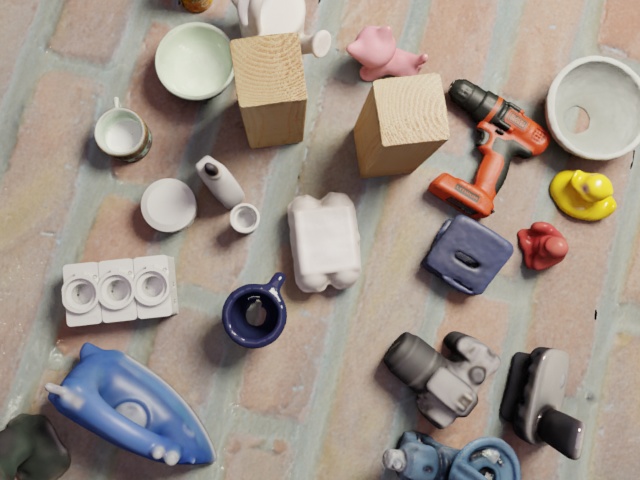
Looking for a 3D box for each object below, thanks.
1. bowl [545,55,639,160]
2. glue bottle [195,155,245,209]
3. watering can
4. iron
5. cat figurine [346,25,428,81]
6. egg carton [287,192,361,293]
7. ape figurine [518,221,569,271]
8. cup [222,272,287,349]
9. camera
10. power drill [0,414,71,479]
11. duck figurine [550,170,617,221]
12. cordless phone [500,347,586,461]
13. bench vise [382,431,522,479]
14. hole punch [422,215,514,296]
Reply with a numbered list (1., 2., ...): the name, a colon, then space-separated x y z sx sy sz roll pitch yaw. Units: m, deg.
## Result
1. bowl: 0.431 -0.203 0.919 0.167 0.074 0.167 0 85 -4
2. glue bottle: -0.148 -0.089 0.820 0.078 0.173 0.037 45 84 1
3. watering can: -0.063 -0.328 0.835 0.173 0.194 0.101 13 84 -2
4. iron: -0.260 0.255 0.799 0.258 0.141 0.119 33 84 -1
5. cat figurine: 0.104 -0.287 0.881 0.128 0.117 0.067 15 84 -2
6. egg carton: 0.008 0.003 0.875 0.107 0.069 0.150 -7 86 -4
7. ape figurine: 0.352 0.011 0.887 0.076 0.092 0.078 26 84 -1
8. cup: -0.088 0.099 0.847 0.091 0.095 0.118 32 84 -1
9. camera: 0.176 0.189 0.855 0.137 0.100 0.143 39 84 0
10. power drill: -0.412 0.309 0.751 0.075 0.208 0.230 -33 88 -6
11. duck figurine: 0.427 -0.075 0.902 0.104 0.086 0.077 33 84 -1
12. cordless phone: 0.342 0.232 0.821 0.094 0.185 0.148 11 85 -3
13. bench vise: 0.196 0.340 0.785 0.207 0.219 0.121 -5 85 -4
14. hole punch: 0.225 0.026 0.877 0.108 0.091 0.101 31 84 -1
